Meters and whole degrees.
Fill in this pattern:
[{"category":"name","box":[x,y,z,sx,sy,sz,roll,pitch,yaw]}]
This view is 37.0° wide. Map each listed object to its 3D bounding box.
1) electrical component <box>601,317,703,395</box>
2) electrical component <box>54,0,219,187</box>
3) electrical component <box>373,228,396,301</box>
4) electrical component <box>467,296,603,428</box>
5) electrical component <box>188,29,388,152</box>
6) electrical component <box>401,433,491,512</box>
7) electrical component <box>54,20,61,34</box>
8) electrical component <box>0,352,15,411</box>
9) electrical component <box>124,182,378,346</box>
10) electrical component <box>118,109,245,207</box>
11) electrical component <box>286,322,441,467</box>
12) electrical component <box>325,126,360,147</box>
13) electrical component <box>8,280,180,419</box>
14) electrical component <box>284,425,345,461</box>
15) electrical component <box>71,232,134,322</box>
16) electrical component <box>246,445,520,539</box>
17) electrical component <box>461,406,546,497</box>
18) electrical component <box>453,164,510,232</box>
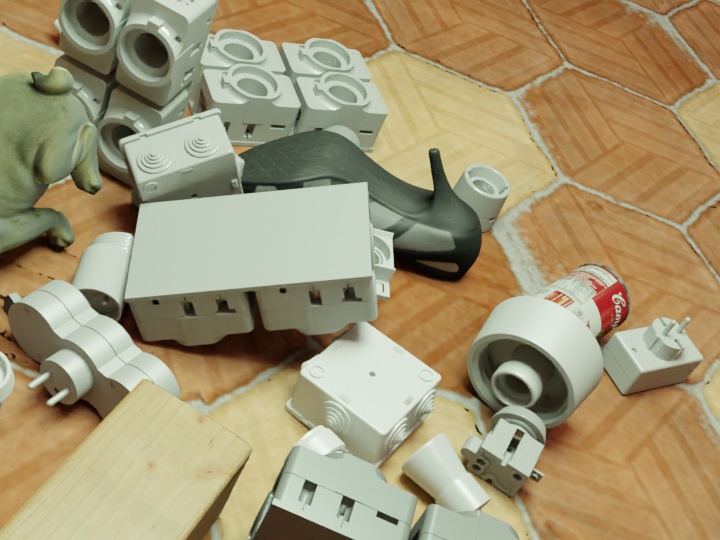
[{"category":"electrical component","box":[0.279,0.070,1.000,0.083,0.075,0.047,-7,52,-31]},{"category":"electrical component","box":[-0.201,-0.169,0.914,0.105,0.186,0.060,29,41,3]},{"category":"electrical component","box":[0.000,0.000,0.938,0.042,0.063,0.081,13,43,-14]},{"category":"electrical component","box":[0.141,0.083,0.897,0.108,0.108,0.060,36,48,11]},{"category":"electrical component","box":[-0.076,-0.181,1.084,0.186,0.060,0.105,0,48,-27]},{"category":"electrical component","box":[0.069,0.164,0.826,0.044,0.044,0.065,-25,67,-41]},{"category":"electrical component","box":[-0.257,-0.230,1.054,0.066,0.048,0.055,-17,50,-38]},{"category":"electrical component","box":[-0.261,0.083,0.729,0.048,0.055,0.066,13,43,-14]},{"category":"electrical component","box":[-0.082,-0.004,0.856,0.186,0.060,0.105,-5,46,3]},{"category":"electrical component","box":[-0.147,-0.079,0.908,0.100,0.099,0.048,-20,61,-9]},{"category":"electrical component","box":[0.004,0.096,0.848,0.100,0.048,0.100,35,46,17]},{"category":"electrical component","box":[-0.027,-0.110,1.049,0.045,0.045,0.055,26,42,0]},{"category":"electrical component","box":[-0.203,0.071,0.772,0.138,0.052,0.074,38,43,13]},{"category":"electrical component","box":[-0.023,0.148,0.792,0.055,0.045,0.045,43,44,18]},{"category":"electrical component","box":[-0.202,0.001,0.850,0.043,0.043,0.081,16,43,-11]},{"category":"electrical component","box":[0.020,0.197,0.719,0.186,0.105,0.060,24,41,-3]},{"category":"electrical component","box":[0.121,0.143,0.870,0.066,0.048,0.055,32,50,7]},{"category":"electrical component","box":[0.119,-0.074,1.084,0.055,0.047,0.055,14,43,-14]}]
